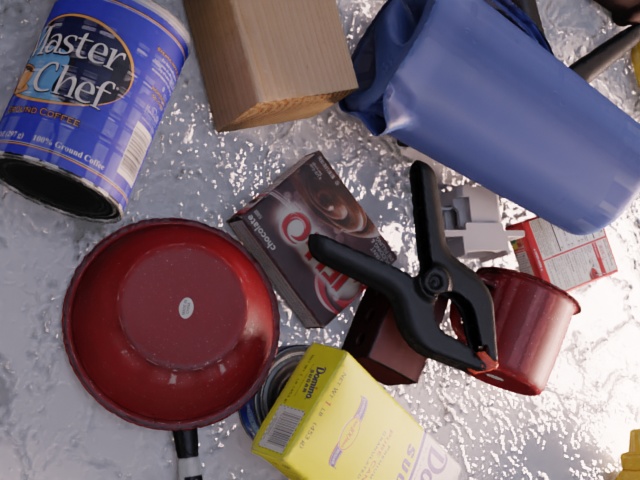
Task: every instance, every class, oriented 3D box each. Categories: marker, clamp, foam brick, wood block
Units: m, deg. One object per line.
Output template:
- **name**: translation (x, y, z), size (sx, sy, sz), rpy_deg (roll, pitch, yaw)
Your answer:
- **marker**: translation (-0.093, 0.192, 0.783), size (0.020, 0.020, 0.121), rpy_deg (-4, 84, -26)
- **clamp**: translation (0.202, -0.152, 0.972), size (0.164, 0.036, 0.210), rpy_deg (30, 72, -18)
- **foam brick**: translation (0.059, 0.072, 0.858), size (0.051, 0.053, 0.078), rpy_deg (30, 69, -18)
- **clamp**: translation (0.070, 0.035, 0.818), size (0.120, 0.039, 0.171), rpy_deg (-27, 85, -13)
- **wood block**: translation (-0.052, -0.198, 0.829), size (0.090, 0.090, 0.206), rpy_deg (-13, 87, -27)

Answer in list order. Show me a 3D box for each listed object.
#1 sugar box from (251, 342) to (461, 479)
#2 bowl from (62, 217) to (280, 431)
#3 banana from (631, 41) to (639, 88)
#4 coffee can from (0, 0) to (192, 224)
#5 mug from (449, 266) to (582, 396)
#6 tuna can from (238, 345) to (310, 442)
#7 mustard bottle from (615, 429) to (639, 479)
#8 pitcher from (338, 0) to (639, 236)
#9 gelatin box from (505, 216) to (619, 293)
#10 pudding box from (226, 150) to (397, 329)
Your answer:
- **sugar box**: translation (0.033, 0.164, 0.800), size (0.176, 0.048, 0.093), rpy_deg (45, 67, -34)
- **bowl**: translation (-0.101, 0.053, 0.764), size (0.162, 0.055, 0.162), rpy_deg (4, 73, -14)
- **banana**: translation (0.359, -0.118, 1.046), size (0.197, 0.037, 0.069), rpy_deg (46, 46, -14)
- **coffee can**: translation (-0.162, -0.096, 0.751), size (0.102, 0.103, 0.140), rpy_deg (25, 72, -20)
- **mug**: translation (0.151, 0.072, 0.879), size (0.117, 0.093, 0.081), rpy_deg (33, 73, -33)
- **tuna can**: translation (-0.018, 0.123, 0.822), size (0.086, 0.034, 0.086), rpy_deg (4, 80, -25)
- **mustard bottle**: translation (0.295, 0.262, 0.936), size (0.096, 0.058, 0.191), rpy_deg (-4, 83, -25)
- **pitcher**: translation (0.149, -0.113, 0.865), size (0.242, 0.145, 0.149), rpy_deg (29, 102, -19)
- **gelatin box**: translation (0.218, 0.009, 0.958), size (0.089, 0.030, 0.073), rpy_deg (-19, 88, -27)
- **pudding box**: translation (-0.005, 0.001, 0.846), size (0.090, 0.039, 0.113), rpy_deg (-42, 100, -25)
